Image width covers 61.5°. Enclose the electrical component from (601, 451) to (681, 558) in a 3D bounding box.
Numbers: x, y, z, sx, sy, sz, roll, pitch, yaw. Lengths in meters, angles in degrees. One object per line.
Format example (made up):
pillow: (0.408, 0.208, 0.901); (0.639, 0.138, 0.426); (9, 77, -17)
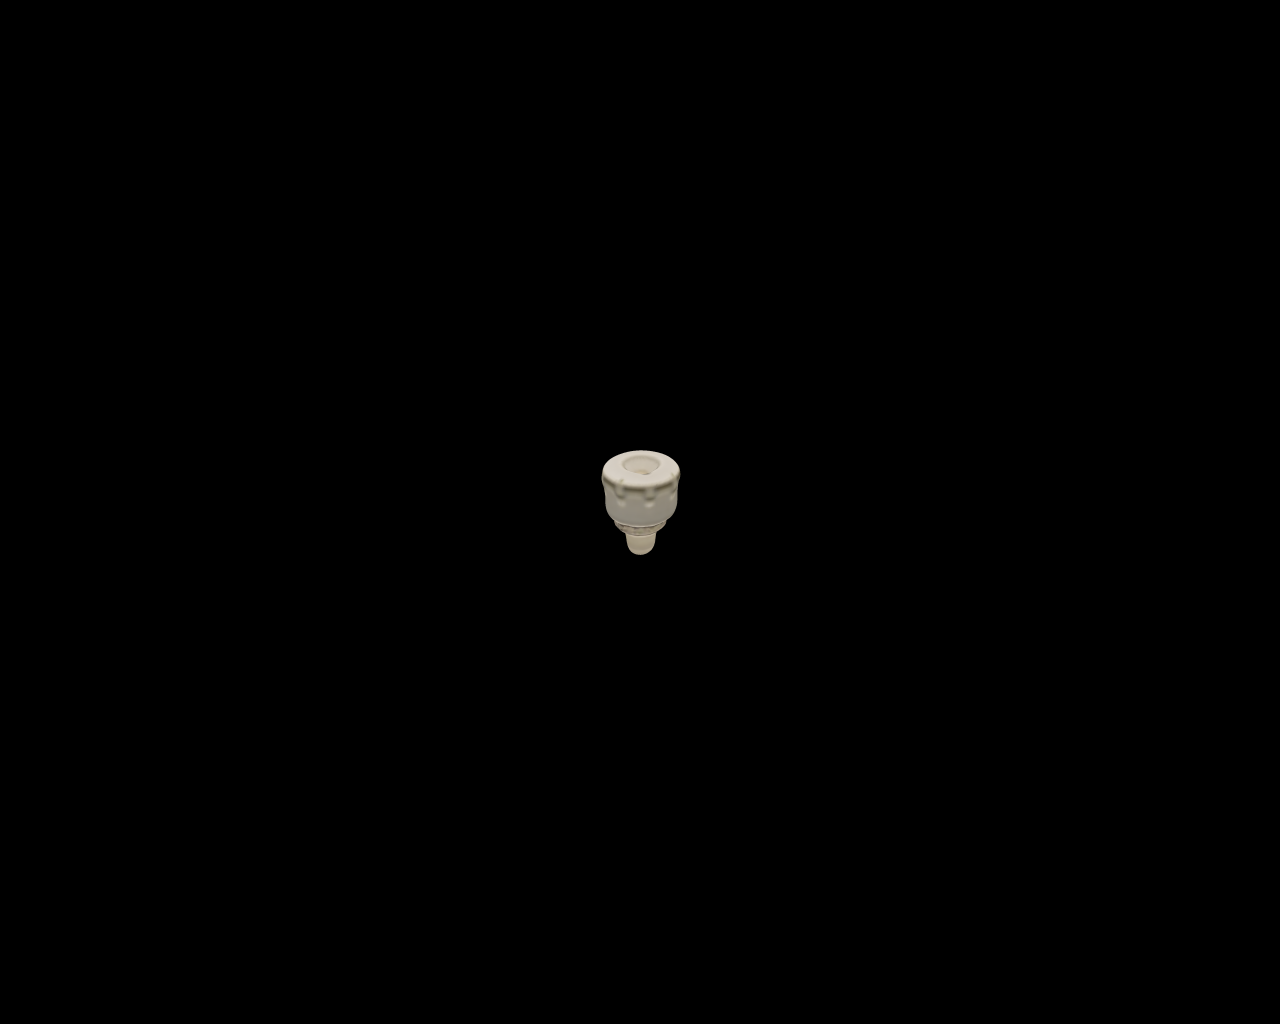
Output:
electrical component: (0.001, -0.003, 0.650); (0.048, 0.062, 0.048); (0, 28, 0)
